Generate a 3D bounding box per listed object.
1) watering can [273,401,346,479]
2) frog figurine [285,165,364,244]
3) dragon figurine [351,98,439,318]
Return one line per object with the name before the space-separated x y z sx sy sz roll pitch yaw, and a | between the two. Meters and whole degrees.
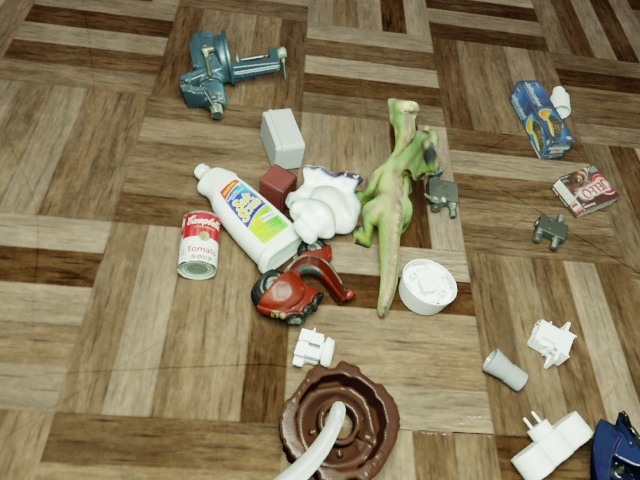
watering can | -0.071 0.377 0.638 0.224 0.102 0.354 6 69 -4
frog figurine | 0.003 -0.047 0.935 0.137 0.120 0.163 25 55 -13
dragon figurine | 0.145 -0.092 0.921 0.122 0.237 0.420 8 54 -10
